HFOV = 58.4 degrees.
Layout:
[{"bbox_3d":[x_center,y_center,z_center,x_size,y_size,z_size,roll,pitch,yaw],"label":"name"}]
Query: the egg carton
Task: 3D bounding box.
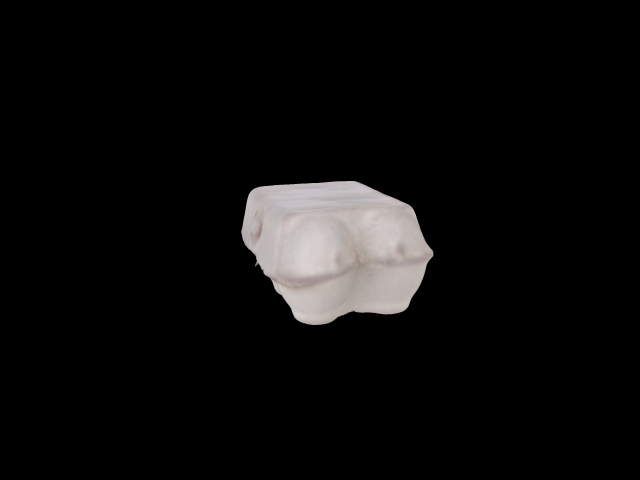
[{"bbox_3d":[0.004,0.001,0.400,0.107,0.069,0.150,-6,17,-18],"label":"egg carton"}]
